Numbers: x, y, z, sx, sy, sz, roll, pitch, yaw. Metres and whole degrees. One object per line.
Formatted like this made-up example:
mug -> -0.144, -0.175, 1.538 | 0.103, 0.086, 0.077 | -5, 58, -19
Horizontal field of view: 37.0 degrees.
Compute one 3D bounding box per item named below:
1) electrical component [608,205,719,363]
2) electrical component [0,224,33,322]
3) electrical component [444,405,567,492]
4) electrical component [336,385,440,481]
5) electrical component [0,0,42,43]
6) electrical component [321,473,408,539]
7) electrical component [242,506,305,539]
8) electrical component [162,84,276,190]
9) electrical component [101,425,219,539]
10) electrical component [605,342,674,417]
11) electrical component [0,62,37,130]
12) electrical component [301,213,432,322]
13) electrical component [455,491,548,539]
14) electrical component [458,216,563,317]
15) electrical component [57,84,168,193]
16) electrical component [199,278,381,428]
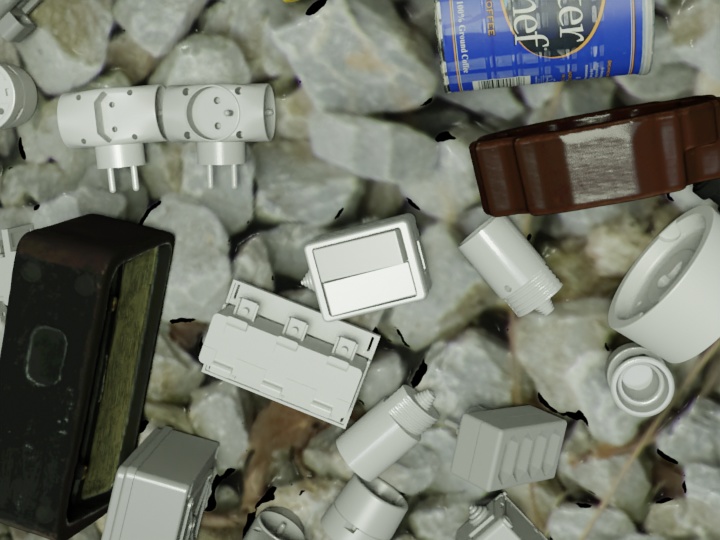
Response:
electrical component -> 0.233, 0.015, 0.755 | 0.060, 0.108, 0.108 | 36, 101, -5
electrical component -> -0.279, 0.006, 0.855 | 0.064, 0.042, 0.081 | -4, 97, 10
electrical component -> 0.098, 0.126, 0.809 | 0.076, 0.083, 0.047 | 20, 103, 43
electrical component -> 0.026, 0.121, 0.829 | 0.081, 0.043, 0.043 | -42, 91, 11
electrical component -> -0.267, -0.221, 0.812 | 0.057, 0.058, 0.078 | -40, 91, 14
electrical component -> 0.005, 0.190, 0.837 | 0.055, 0.055, 0.047 | 32, 98, 2
electrical component -> -0.056, 0.228, 0.839 | 0.079, 0.077, 0.044 | 32, 101, 2
electrical component -> -0.105, -0.100, 0.814 | 0.077, 0.044, 0.079 | 0, 98, 8
electrical component -> -0.156, 0.190, 0.832 | 0.056, 0.108, 0.108 | 15, 100, 3
electrical component -> 0.205, 0.079, 0.792 | 0.045, 0.055, 0.045 | 1, 99, 8
electrical component -> -0.283, -0.135, 0.832 | 0.055, 0.047, 0.055 | 1, 99, 8
electrical component -> 0.000, 0.000, 0.806 | 0.096, 0.061, 0.061 | -14, 96, 10
electrical component -> 0.111, 0.221, 0.823 | 0.061, 0.061, 0.096 | -44, 91, 11
electrical component -> 0.115, 0.000, 0.799 | 0.043, 0.043, 0.081 | -40, 92, 11
electrical component -> -0.185, -0.099, 0.825 | 0.077, 0.043, 0.079 | -4, 98, 8
electrical component -> -0.056, 0.067, 0.822 | 0.121, 0.063, 0.078 | 21, 101, 4
